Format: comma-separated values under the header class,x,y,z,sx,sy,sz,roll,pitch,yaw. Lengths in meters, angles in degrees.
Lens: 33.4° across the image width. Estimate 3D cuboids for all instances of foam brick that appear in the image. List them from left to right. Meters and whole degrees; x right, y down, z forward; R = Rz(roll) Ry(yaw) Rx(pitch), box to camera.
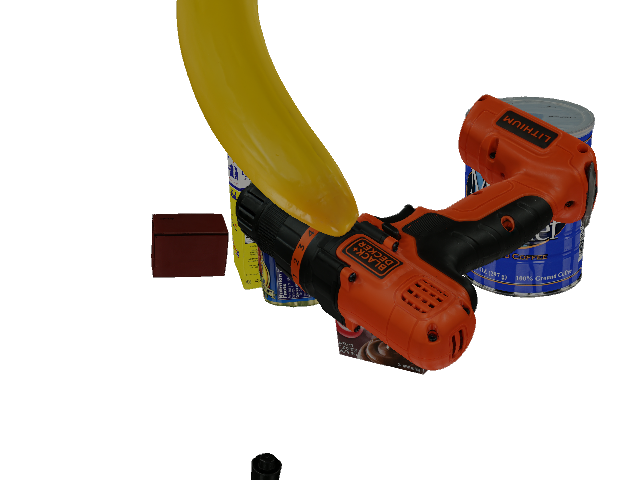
class,x,y,z,sx,sy,sz,roll,pitch,yaw
foam brick,-0.139,0.005,1.129,0.078,0.051,0.053,-1,25,-11

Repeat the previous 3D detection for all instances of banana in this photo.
class,x,y,z,sx,sy,sz,roll,pitch,yaw
banana,-0.029,-0.088,0.483,0.069,0.198,0.037,-5,-30,-4

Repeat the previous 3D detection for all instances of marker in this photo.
class,x,y,z,sx,sy,sz,roll,pitch,yaw
marker,-0.039,0.183,0.682,0.020,0.121,0.020,5,32,-3

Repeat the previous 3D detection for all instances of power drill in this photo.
class,x,y,z,sx,sy,sz,roll,pitch,yaw
power drill,0.063,-0.018,0.661,0.187,0.057,0.185,-35,51,-25

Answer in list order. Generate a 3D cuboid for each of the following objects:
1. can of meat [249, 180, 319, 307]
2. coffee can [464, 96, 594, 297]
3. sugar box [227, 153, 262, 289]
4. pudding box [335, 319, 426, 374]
class,x,y,z,sx,sy,sz,roll,pitch,yaw
can of meat,-0.026,-0.001,0.884,0.057,0.084,0.102,-5,21,-5
coffee can,0.171,-0.038,0.888,0.103,0.140,0.103,-2,24,1
sugar box,-0.088,-0.037,1.331,0.048,0.176,0.093,-9,24,-11
pudding box,0.067,0.081,1.103,0.114,0.090,0.039,8,25,37
